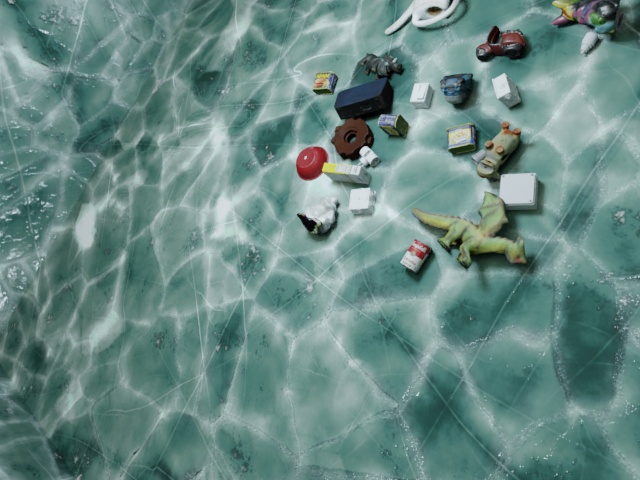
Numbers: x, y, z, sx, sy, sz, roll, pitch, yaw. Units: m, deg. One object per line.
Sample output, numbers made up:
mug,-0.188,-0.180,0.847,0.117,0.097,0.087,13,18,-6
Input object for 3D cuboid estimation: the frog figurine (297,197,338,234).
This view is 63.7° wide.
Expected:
frog figurine,0.006,-0.102,2.034,0.137,0.120,0.162,6,38,43

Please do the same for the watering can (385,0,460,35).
watering can,0.425,-0.972,2.127,0.347,0.103,0.227,2,70,43

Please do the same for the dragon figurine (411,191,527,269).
dragon figurine,0.493,-0.051,1.666,0.241,0.121,0.417,-44,55,9
